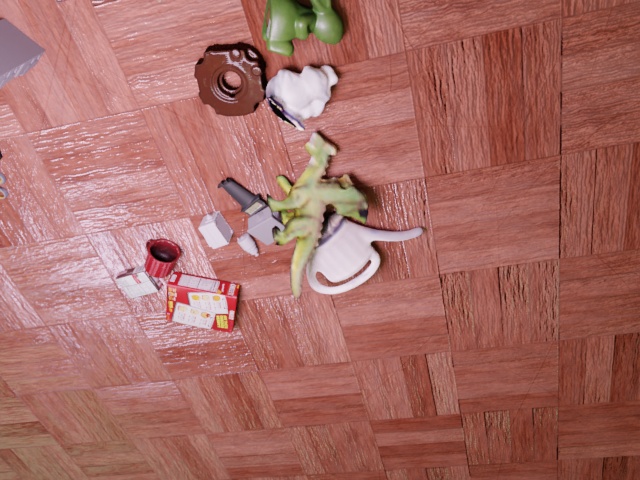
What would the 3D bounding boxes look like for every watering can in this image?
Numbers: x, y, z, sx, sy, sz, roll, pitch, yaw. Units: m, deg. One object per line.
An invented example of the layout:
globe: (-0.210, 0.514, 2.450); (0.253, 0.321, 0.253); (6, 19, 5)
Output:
watering can: (0.092, 0.011, 1.418); (0.345, 0.106, 0.222); (-37, 112, 12)

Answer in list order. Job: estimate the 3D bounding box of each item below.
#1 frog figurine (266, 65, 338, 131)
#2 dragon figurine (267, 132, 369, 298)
frog figurine: (-0.042, -0.348, 1.195); (0.137, 0.123, 0.160); (39, 84, -11)
dragon figurine: (0.004, -0.066, 1.308); (0.242, 0.123, 0.408); (-10, 98, 12)
